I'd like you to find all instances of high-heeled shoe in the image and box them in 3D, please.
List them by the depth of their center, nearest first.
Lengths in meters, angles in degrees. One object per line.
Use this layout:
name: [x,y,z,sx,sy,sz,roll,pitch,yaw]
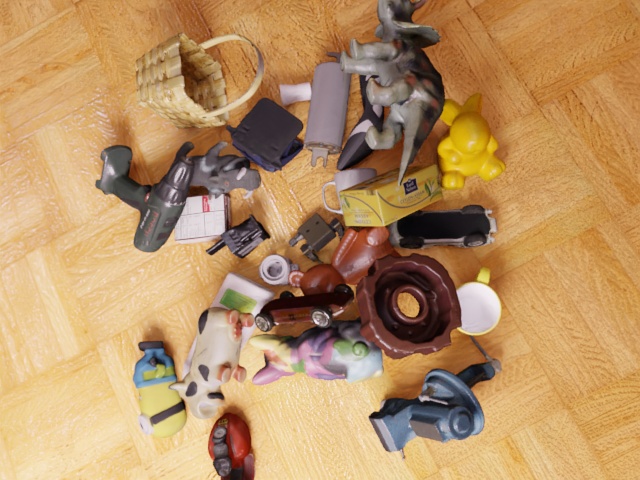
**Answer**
high-heeled shoe: [0.072,-0.258,1.050,0.145,0.086,0.249,36,77,20]

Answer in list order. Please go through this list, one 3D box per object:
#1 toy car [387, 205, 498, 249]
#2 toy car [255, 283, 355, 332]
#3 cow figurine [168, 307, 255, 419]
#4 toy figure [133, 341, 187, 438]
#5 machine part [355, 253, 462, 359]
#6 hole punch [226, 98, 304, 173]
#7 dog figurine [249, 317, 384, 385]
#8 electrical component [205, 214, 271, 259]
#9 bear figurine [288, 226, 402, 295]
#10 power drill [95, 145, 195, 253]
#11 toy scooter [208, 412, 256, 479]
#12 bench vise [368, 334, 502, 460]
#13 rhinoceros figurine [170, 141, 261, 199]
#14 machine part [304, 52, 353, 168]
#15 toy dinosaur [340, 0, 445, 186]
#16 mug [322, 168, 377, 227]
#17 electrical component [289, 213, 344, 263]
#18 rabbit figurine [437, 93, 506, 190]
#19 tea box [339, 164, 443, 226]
toy car: [0.227,-0.022,1.003,0.202,0.056,0.073,-2,73,7]
toy car: [-0.026,0.122,0.935,0.202,0.089,0.053,-11,107,39]
cow figurine: [-0.193,0.214,0.941,0.127,0.085,0.195,3,81,34]
toy figure: [-0.304,0.280,1.016,0.089,0.082,0.180,-11,76,8]
machine part: [0.142,0.106,0.875,0.179,0.056,0.179,5,67,-13]
hole punch: [-0.101,-0.196,1.059,0.142,0.092,0.116,38,78,9]
dog figurine: [-0.013,0.201,0.941,0.219,0.191,0.108,-7,85,-8]
electrical component: [-0.162,0.005,1.047,0.119,0.074,0.048,-36,76,-3]
bear figurine: [0.049,0.057,0.979,0.196,0.132,0.120,-35,105,-5]
power drill: [-0.344,-0.106,1.061,0.207,0.086,0.231,34,119,17]
toy scooter: [-0.161,0.401,0.943,0.075,0.135,0.184,-13,77,7]
bench vise: [0.209,0.271,0.910,0.240,0.223,0.129,-27,80,-28]
rhinoceros figurine: [-0.207,-0.135,1.059,0.190,0.073,0.112,8,49,14]
machine part: [0.017,-0.260,1.068,0.079,0.079,0.243,7,80,10]
toy dinosaur: [0.155,-0.279,0.956,0.192,0.131,0.405,-12,72,-9]
mug: [0.061,-0.077,1.025,0.110,0.081,0.107,-8,86,-2]
electrical component: [-0.002,-0.004,1.042,0.102,0.045,0.078,-45,48,-4]
rabbit figurine: [0.271,-0.183,0.966,0.122,0.173,0.162,-6,83,12]
tea box: [0.128,-0.080,0.958,0.169,0.098,0.068,-23,107,-36]
